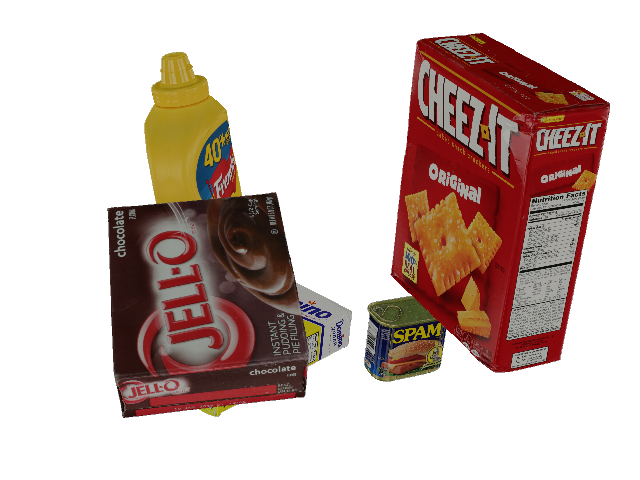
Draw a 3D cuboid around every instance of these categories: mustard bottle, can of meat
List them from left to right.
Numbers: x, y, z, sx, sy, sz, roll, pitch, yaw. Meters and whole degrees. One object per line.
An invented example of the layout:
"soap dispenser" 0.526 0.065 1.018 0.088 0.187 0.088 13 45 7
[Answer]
"mustard bottle" -0.093 -0.046 0.800 0.058 0.191 0.096 0 25 18
"can of meat" 0.105 0.120 1.313 0.101 0.084 0.057 -8 29 -25

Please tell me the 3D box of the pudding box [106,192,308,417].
"pudding box" -0.059 0.029 0.531 0.090 0.039 0.113 -5 46 -9

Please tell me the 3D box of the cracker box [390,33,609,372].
"cracker box" 0.127 -0.031 0.820 0.072 0.214 0.164 -10 31 -24

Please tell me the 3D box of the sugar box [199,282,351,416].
"sugar box" -0.062 0.090 0.955 0.093 0.048 0.175 25 34 34
